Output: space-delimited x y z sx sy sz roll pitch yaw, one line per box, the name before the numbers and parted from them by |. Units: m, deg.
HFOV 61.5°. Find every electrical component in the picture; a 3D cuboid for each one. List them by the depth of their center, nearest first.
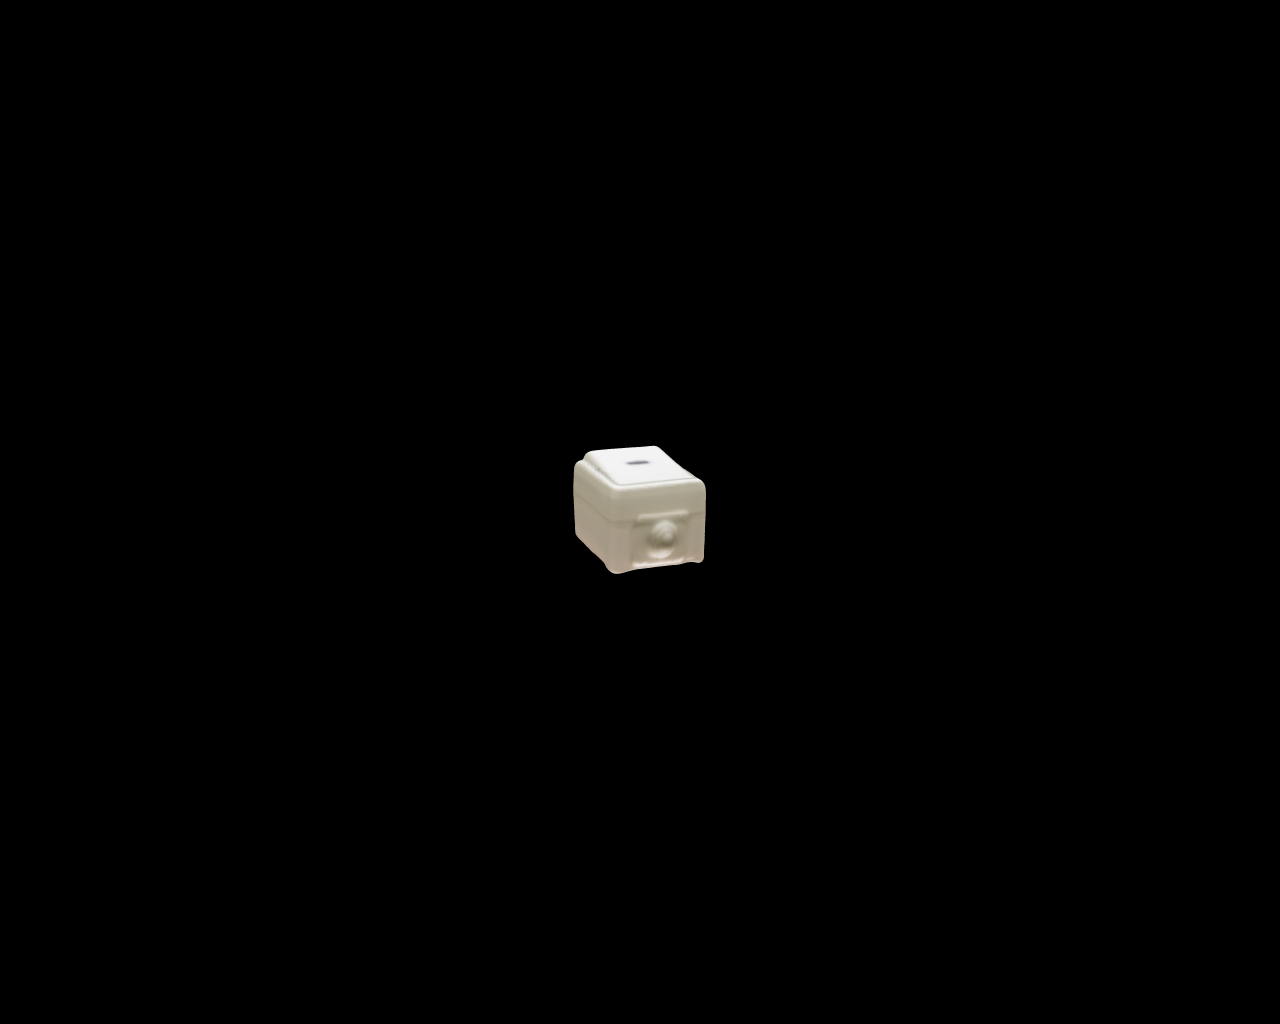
electrical component | 0.001 -0.003 0.650 0.062 0.061 0.096 -6 17 -19
